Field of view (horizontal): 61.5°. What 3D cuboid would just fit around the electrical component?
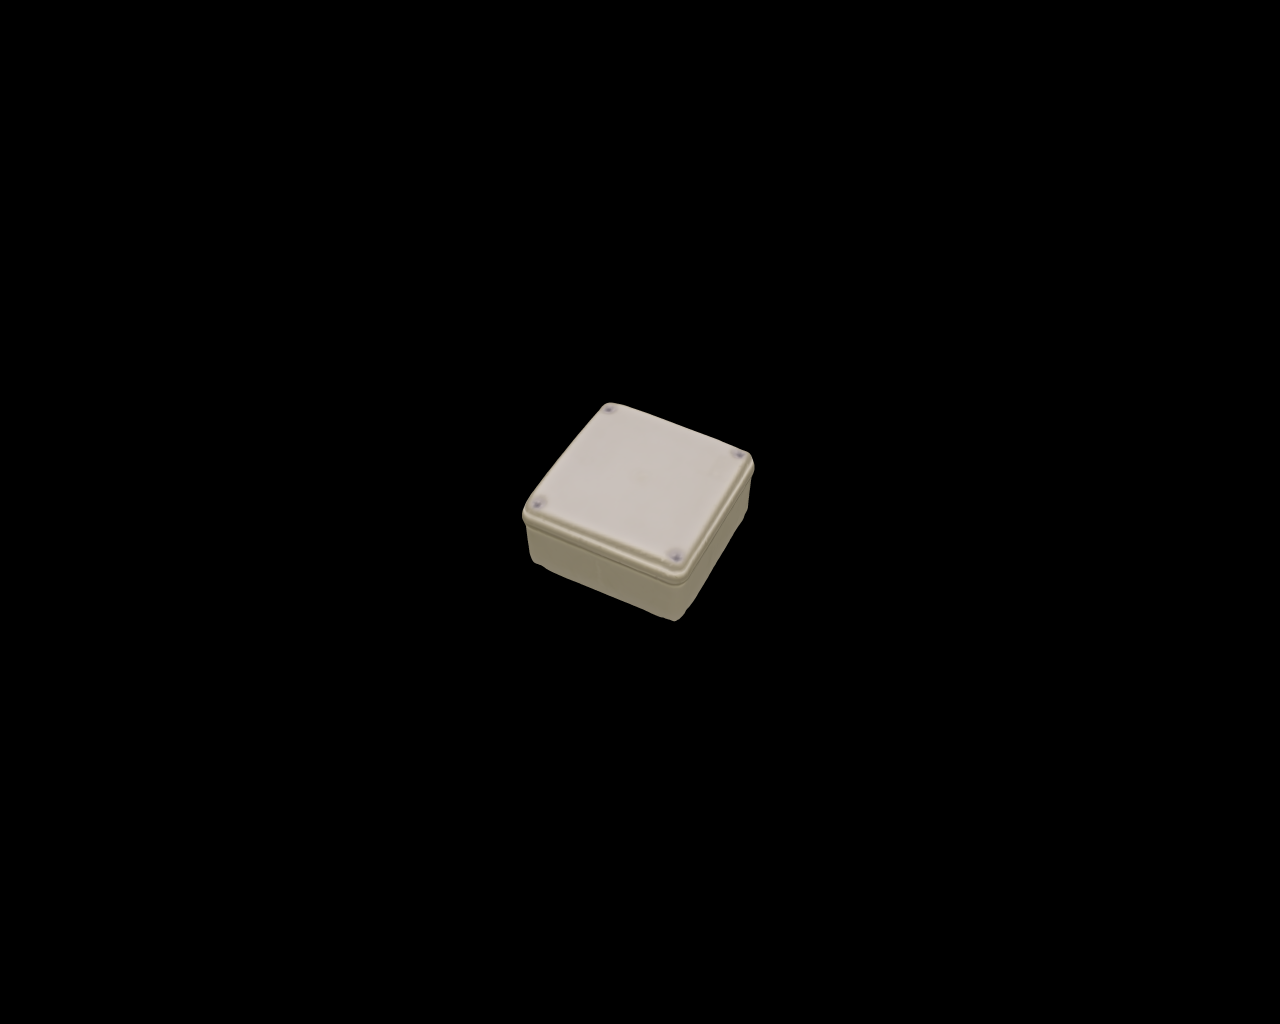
[{"bbox_3d":[0.001,-0.003,0.650,0.109,0.109,0.056,22,-38,18],"label":"electrical component"}]
